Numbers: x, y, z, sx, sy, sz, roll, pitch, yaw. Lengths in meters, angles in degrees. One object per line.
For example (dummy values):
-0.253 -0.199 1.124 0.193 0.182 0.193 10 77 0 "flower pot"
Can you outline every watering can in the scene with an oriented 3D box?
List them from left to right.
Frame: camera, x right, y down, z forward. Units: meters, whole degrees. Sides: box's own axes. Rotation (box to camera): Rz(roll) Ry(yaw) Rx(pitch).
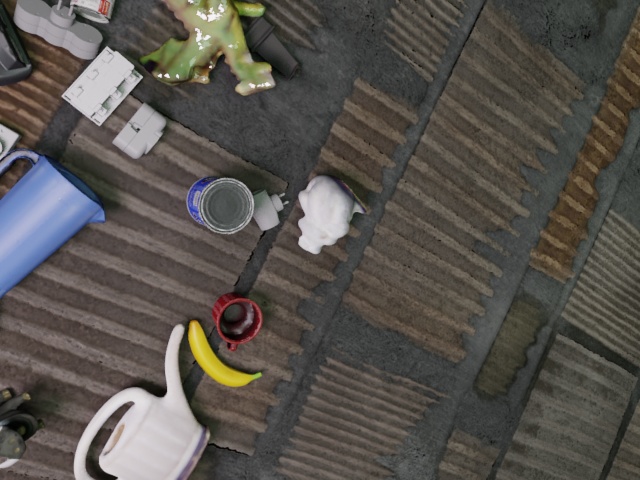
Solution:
-0.308 0.354 1.003 0.222 0.104 0.350 40 81 -22 "watering can"

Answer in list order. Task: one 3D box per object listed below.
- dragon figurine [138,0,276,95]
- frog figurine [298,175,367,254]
-0.253 -0.411 0.963 0.409 0.122 0.243 28 91 -6 "dragon figurine"
0.003 -0.055 1.094 0.160 0.121 0.138 -44 78 -3 "frog figurine"
